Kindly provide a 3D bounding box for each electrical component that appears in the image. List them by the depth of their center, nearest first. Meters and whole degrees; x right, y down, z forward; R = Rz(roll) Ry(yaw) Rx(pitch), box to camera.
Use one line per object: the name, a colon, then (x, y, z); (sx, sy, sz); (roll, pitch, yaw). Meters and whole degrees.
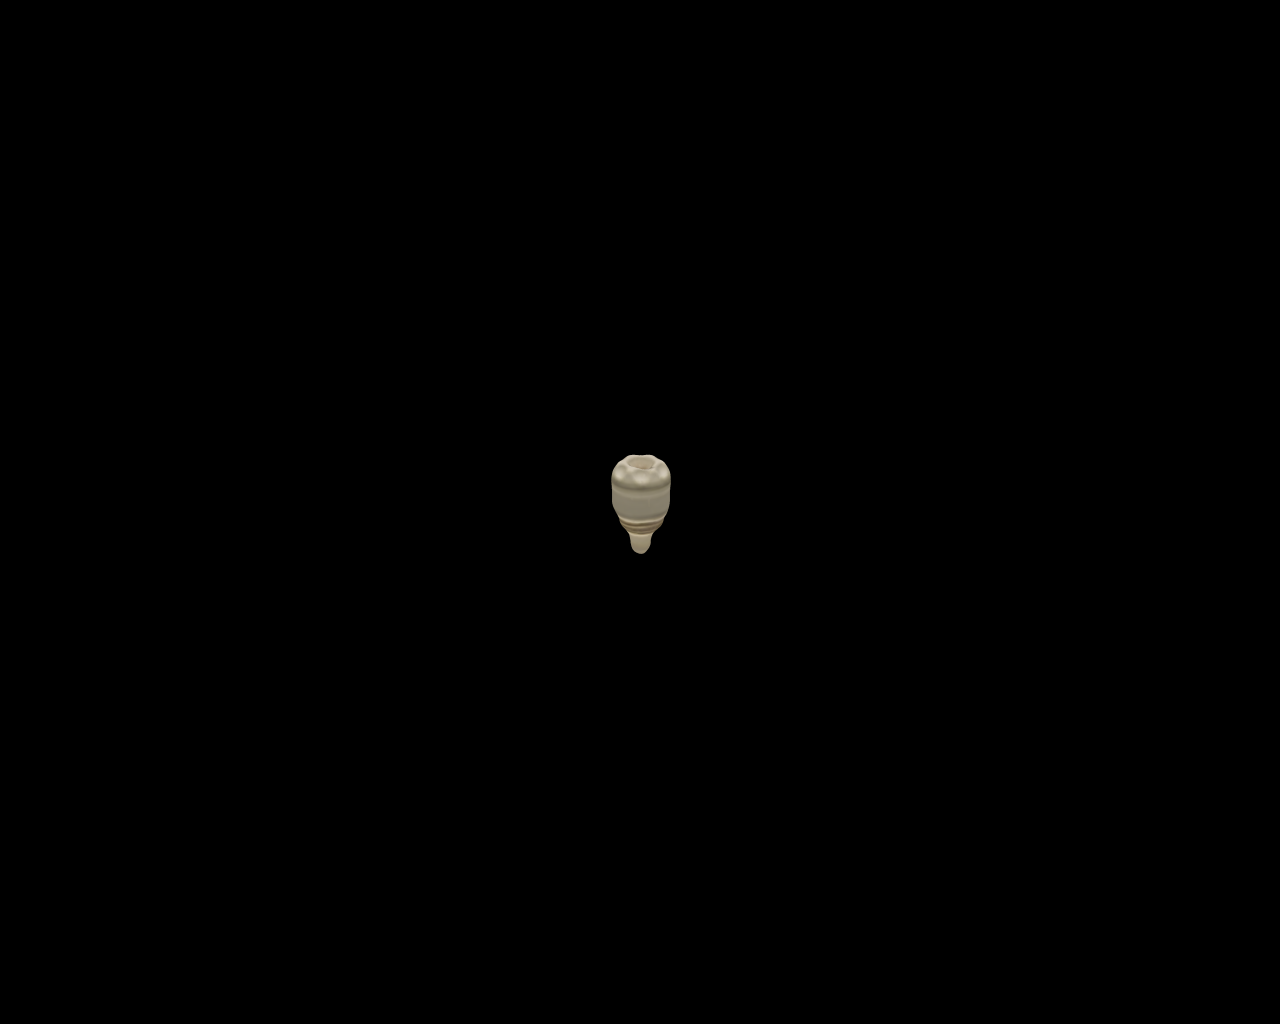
electrical component: (0.001, -0.003, 0.650); (0.035, 0.061, 0.035); (0, 24, 0)
